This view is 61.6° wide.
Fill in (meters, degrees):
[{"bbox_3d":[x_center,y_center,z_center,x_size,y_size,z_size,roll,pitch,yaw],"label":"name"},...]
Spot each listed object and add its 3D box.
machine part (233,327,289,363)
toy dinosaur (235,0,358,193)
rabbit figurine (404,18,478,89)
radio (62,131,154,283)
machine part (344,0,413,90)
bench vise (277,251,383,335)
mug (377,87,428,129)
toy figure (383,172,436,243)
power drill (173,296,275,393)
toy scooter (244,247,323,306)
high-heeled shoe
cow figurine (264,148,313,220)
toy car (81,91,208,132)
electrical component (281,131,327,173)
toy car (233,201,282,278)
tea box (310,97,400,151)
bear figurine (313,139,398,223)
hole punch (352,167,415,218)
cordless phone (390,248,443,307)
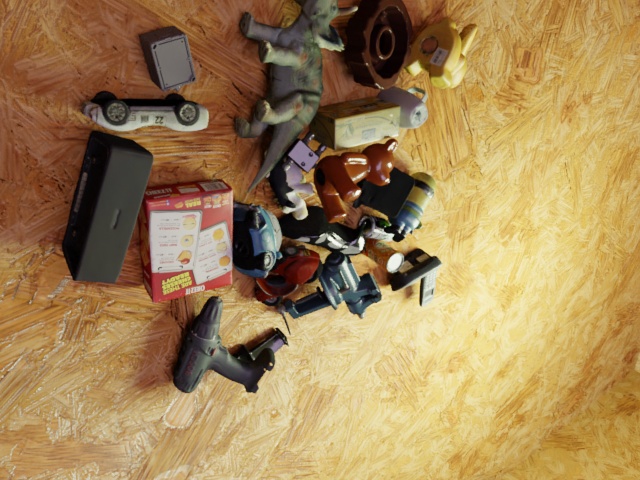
[{"bbox_3d":[-0.141,0.265,1.289,0.139,0.039,0.084,-30,125,-18],"label":"machine part"},{"bbox_3d":[-0.049,-0.288,0.993,0.192,0.131,0.404,-10,127,-32],"label":"toy dinosaur"},{"bbox_3d":[0.273,-0.404,1.185,0.173,0.122,0.162,19,93,-56],"label":"rabbit figurine"},{"bbox_3d":[-0.352,-0.056,0.877,0.073,0.131,0.229,11,108,-40],"label":"radio"},{"bbox_3d":[0.117,-0.392,1.066,0.179,0.056,0.179,-27,127,-43],"label":"machine part"},{"bbox_3d":[0.018,0.133,1.284,0.241,0.129,0.223,-24,143,3],"label":"bench vise"},{"bbox_3d":[0.191,-0.289,1.172,0.109,0.107,0.080,-35,133,-13],"label":"mug"},{"bbox_3d":[0.222,-0.082,1.302,0.082,0.089,0.180,53,55,-45],"label":"toy figure"},{"bbox_3d":[-0.203,0.248,1.181,0.207,0.086,0.232,25,102,-33],"label":"power drill"},{"bbox_3d":[-0.092,0.069,1.174,0.184,0.075,0.135,-37,130,19],"label":"toy scooter"},{"bbox_3d":[-0.003,-0.004,1.238,0.249,0.086,0.145,1,147,-19],"label":"high-heeled shoe"},{"bbox_3d":[-0.067,-0.113,1.105,0.098,0.068,0.167,-14,119,-25],"label":"cow figurine"},{"bbox_3d":[-0.283,-0.208,0.881,0.202,0.074,0.056,-9,119,-34],"label":"toy car"},{"bbox_3d":[-0.032,-0.162,1.048,0.063,0.021,0.094,41,85,-25],"label":"electrical component"},{"bbox_3d":[-0.131,-0.010,1.104,0.103,0.109,0.161,-31,122,-49],"label":"toy car"},{"bbox_3d":[0.073,-0.244,1.115,0.170,0.098,0.068,-18,124,-27],"label":"tea box"},{"bbox_3d":[0.088,-0.130,1.111,0.196,0.132,0.120,-13,156,-30],"label":"bear figurine"},{"bbox_3d":[0.143,-0.125,1.258,0.116,0.092,0.142,27,101,-13],"label":"hole punch"},{"bbox_3d":[0.263,0.129,1.488,0.146,0.089,0.184,-27,133,-23],"label":"cordless phone"}]
